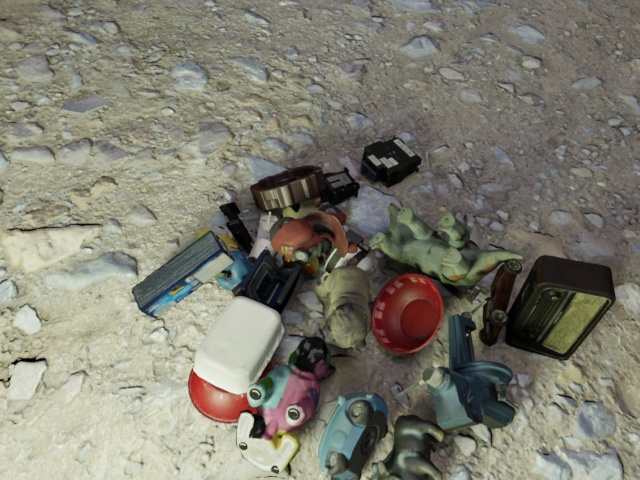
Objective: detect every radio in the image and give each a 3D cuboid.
[{"bbox_3d":[0.445,0.132,1.020,0.131,0.229,0.073,13,49,9],"label":"radio"}]

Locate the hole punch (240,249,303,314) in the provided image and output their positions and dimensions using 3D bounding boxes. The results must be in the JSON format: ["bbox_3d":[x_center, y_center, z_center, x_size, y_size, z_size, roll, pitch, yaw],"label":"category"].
[{"bbox_3d":[-0.098,0.094,1.068,0.092,0.115,0.142,22,55,5],"label":"hole punch"}]

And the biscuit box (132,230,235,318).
[{"bbox_3d":[-0.271,0.069,1.058,0.203,0.059,0.063,-35,58,2],"label":"biscuit box"}]

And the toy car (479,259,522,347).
[{"bbox_3d":[0.367,0.126,1.106,0.053,0.089,0.202,23,54,12],"label":"toy car"}]

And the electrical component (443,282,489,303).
[{"bbox_3d":[0.305,0.091,1.156,0.078,0.045,0.102,-30,60,-24],"label":"electrical component"}]

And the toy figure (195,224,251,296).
[{"bbox_3d":[-0.201,0.044,1.124,0.089,0.082,0.180,-28,63,-10],"label":"toy figure"}]

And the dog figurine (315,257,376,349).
[{"bbox_3d":[0.056,0.111,0.996,0.121,0.190,0.172,-5,82,-3],"label":"dog figurine"}]

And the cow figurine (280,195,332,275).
[{"bbox_3d":[-0.038,-0.007,1.178,0.127,0.085,0.195,-9,49,-10],"label":"cow figurine"}]

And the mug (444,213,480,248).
[{"bbox_3d":[0.319,-0.014,1.210,0.081,0.109,0.107,8,38,6],"label":"mug"}]

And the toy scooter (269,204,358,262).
[{"bbox_3d":[-0.002,-0.003,1.077,0.184,0.075,0.135,-23,52,-31],"label":"toy scooter"}]

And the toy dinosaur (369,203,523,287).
[{"bbox_3d":[0.244,0.031,1.055,0.405,0.192,0.131,27,85,50],"label":"toy dinosaur"}]

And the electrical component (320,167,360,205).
[{"bbox_3d":[0.028,-0.125,1.304,0.119,0.047,0.075,-16,54,-19],"label":"electrical component"}]

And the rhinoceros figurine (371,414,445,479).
[{"bbox_3d":[0.143,0.379,0.889,0.112,0.073,0.190,19,51,8],"label":"rhinoceros figurine"}]

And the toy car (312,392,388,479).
[{"bbox_3d":[0.041,0.327,0.914,0.103,0.109,0.161,17,66,40],"label":"toy car"}]

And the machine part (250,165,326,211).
[{"bbox_3d":[-0.073,-0.119,1.232,0.179,0.056,0.179,-15,17,5],"label":"machine part"}]

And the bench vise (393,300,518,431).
[{"bbox_3d":[0.258,0.228,0.967,0.223,0.129,0.241,22,49,-20],"label":"bench vise"}]

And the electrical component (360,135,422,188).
[{"bbox_3d":[0.172,-0.199,1.371,0.134,0.058,0.115,-25,56,-22],"label":"electrical component"}]

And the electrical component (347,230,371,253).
[{"bbox_3d":[0.065,0.010,1.214,0.094,0.021,0.063,35,57,21],"label":"electrical component"}]

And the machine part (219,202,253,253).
[{"bbox_3d":[-0.187,-0.036,1.199,0.039,0.084,0.139,-34,43,2],"label":"machine part"}]

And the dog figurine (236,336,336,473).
[{"bbox_3d":[-0.047,0.273,0.946,0.109,0.191,0.219,20,18,15],"label":"dog figurine"}]
